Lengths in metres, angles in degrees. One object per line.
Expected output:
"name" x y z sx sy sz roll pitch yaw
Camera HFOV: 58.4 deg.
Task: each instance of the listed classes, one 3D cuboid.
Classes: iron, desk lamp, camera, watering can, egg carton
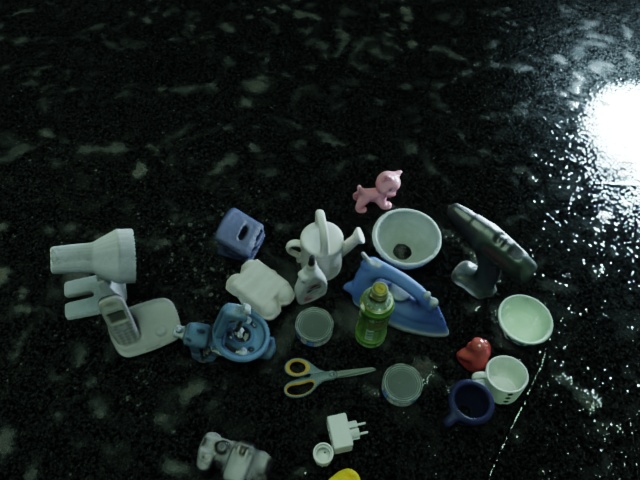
"iron" 0.185 0.118 1.280 0.257 0.141 0.119 28 60 16
"desk lamp" -0.483 0.072 1.247 0.203 0.213 0.117 -13 58 -10
"camera" -0.174 0.448 1.075 0.143 0.101 0.137 15 57 8
"watering can" 0.012 0.003 1.320 0.173 0.194 0.100 -24 60 -16
"egg carton" -0.136 0.114 1.316 0.150 0.069 0.107 34 62 19

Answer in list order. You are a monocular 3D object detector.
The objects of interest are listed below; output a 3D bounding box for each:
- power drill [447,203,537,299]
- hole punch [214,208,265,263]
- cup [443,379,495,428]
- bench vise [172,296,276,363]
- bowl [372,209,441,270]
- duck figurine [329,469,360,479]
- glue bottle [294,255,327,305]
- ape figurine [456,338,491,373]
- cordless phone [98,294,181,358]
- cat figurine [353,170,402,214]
"power drill" 0.367 0.038 1.298 0.229 0.208 0.076 35 62 20
"hole punch" -0.191 -0.011 1.385 0.101 0.091 0.109 17 58 10
"cup" 0.288 0.349 1.159 0.118 0.095 0.091 -34 63 -21
"bench vise" -0.199 0.194 1.171 0.207 0.220 0.121 -12 57 -9
"bowl" 0.206 0.009 1.393 0.167 0.075 0.167 1 56 -1
"duck figurine" 0.041 0.477 1.072 0.077 0.086 0.105 25 59 14
"glue bottle" -0.020 0.083 1.278 0.078 0.173 0.037 -26 61 -17
"ape figurine" 0.336 0.240 1.233 0.078 0.092 0.076 -3 57 -3
"cordless phone" -0.380 0.162 1.208 0.148 0.185 0.094 -21 59 -15
"cat figurine" 0.150 -0.133 1.459 0.128 0.118 0.067 -10 57 -8
